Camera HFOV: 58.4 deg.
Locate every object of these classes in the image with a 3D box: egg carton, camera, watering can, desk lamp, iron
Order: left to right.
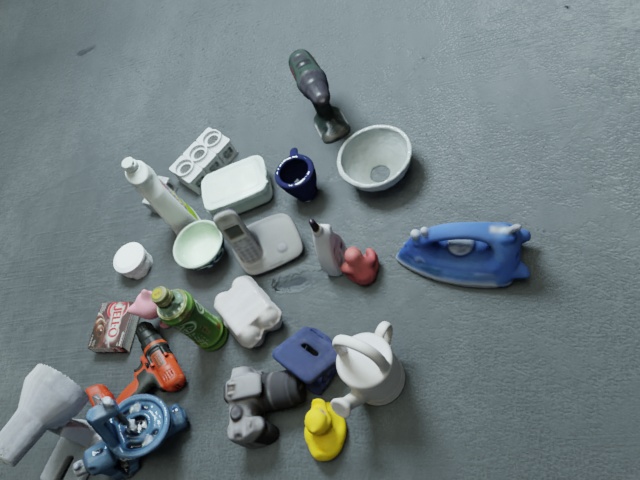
[{"bbox_3d":[-0.509,0.363,1.094,0.117,0.214,0.203,11,65,26],"label":"desk lamp"},{"bbox_3d":[-0.149,0.147,1.177,0.107,0.070,0.150,-43,56,-7],"label":"egg carton"},{"bbox_3d":[-0.100,0.295,1.052,0.136,0.101,0.143,-14,57,12],"label":"camera"},{"bbox_3d":[0.078,0.217,0.975,0.100,0.194,0.173,-3,60,19],"label":"watering can"},{"bbox_3d":[0.255,0.008,1.065,0.257,0.142,0.118,0,61,20],"label":"iron"}]

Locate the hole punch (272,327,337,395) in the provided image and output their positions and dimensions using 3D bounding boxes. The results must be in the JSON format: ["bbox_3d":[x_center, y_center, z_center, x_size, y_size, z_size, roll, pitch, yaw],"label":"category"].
[{"bbox_3d":[-0.020,0.217,1.074,0.108,0.091,0.101,31,75,32],"label":"hole punch"}]

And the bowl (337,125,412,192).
[{"bbox_3d":[0.125,-0.167,1.257,0.167,0.075,0.167,-9,58,15],"label":"bowl"}]

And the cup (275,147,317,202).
[{"bbox_3d":[-0.045,-0.141,1.293,0.091,0.095,0.117,-13,57,13],"label":"cup"}]

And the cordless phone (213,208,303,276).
[{"bbox_3d":[-0.128,-0.016,1.194,0.147,0.185,0.094,-26,55,4],"label":"cordless phone"}]

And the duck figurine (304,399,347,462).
[{"bbox_3d":[0.001,0.329,1.003,0.077,0.086,0.104,-7,59,16],"label":"duck figurine"}]

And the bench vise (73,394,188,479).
[{"bbox_3d":[-0.366,0.362,1.037,0.121,0.220,0.207,32,76,32],"label":"bench vise"}]

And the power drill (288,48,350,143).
[{"bbox_3d":[-0.001,-0.326,1.316,0.075,0.209,0.229,-27,55,3],"label":"power drill"}]

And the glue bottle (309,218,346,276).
[{"bbox_3d":[0.010,0.004,1.139,0.037,0.173,0.078,1,61,21],"label":"glue bottle"}]

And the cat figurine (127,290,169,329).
[{"bbox_3d":[-0.335,0.142,1.218,0.127,0.118,0.067,-1,61,20],"label":"cat figurine"}]

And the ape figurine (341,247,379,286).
[{"bbox_3d":[0.076,0.044,1.140,0.077,0.092,0.076,-16,57,11],"label":"ape figurine"}]
